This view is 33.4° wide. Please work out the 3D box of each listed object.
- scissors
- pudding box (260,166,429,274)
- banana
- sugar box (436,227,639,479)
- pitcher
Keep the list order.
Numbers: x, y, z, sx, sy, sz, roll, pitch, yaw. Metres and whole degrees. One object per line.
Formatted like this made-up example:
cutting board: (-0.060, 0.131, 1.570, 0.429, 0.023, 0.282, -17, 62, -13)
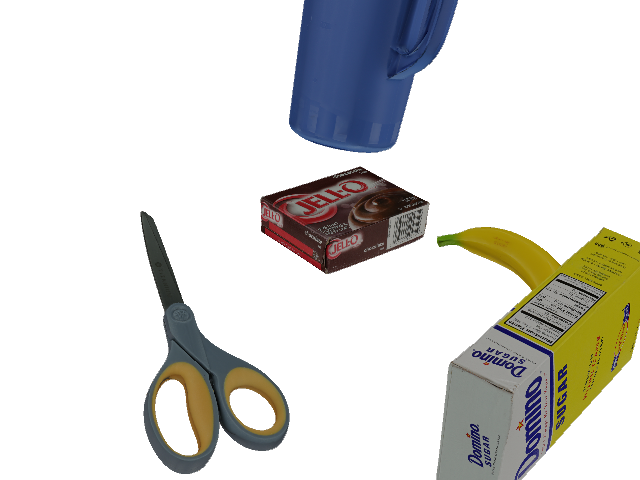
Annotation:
scissors: (-0.070, 0.059, 0.674, 0.096, 0.202, 0.016, 9, -46, -15)
pudding box: (0.020, -0.019, 0.890, 0.113, 0.039, 0.090, -18, 35, -35)
banana: (0.201, 0.030, 1.066, 0.069, 0.037, 0.198, -34, 37, -15)
sugar box: (0.137, 0.072, 0.634, 0.048, 0.093, 0.175, 24, 41, 29)
pitcher: (0.049, -0.208, 1.001, 0.145, 0.243, 0.149, 11, 18, 1)
